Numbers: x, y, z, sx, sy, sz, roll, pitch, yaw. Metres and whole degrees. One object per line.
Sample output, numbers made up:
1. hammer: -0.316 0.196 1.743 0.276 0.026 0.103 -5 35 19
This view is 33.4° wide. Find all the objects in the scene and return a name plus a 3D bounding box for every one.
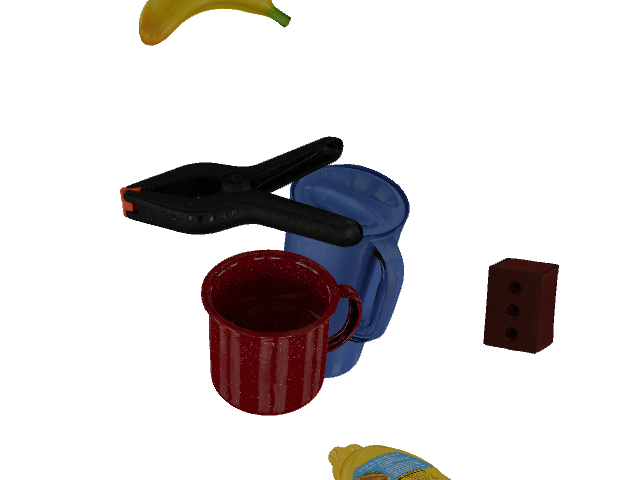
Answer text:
1. mustard bottle: 0.073 0.233 0.966 0.096 0.058 0.192 -17 26 -35
2. pitcher: 0.019 0.048 1.225 0.145 0.243 0.149 15 38 5
3. mug: -0.025 0.063 0.743 0.117 0.081 0.093 -15 40 -23
4. clamp: -0.068 -0.045 0.940 0.210 0.036 0.164 0 32 2
5. foam brick: 0.187 0.060 0.992 0.053 0.078 0.051 8 14 29
6. banana: -0.107 -0.224 1.003 0.197 0.070 0.037 -22 -28 -47
